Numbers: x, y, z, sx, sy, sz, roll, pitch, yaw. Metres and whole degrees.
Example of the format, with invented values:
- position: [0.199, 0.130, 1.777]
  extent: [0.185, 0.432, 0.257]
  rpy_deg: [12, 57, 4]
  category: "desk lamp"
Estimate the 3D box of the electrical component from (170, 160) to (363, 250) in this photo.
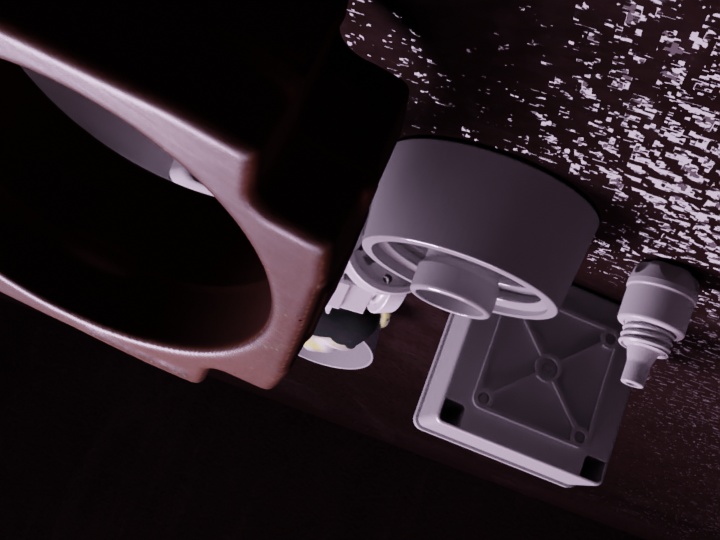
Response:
- position: [-0.042, -0.049, 0.539]
  extent: [0.089, 0.050, 0.056]
  rpy_deg: [28, 165, -32]
  category: "electrical component"

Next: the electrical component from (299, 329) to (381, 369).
- position: [-0.029, 0.040, 0.887]
  extent: [0.099, 0.064, 0.099]
  rpy_deg: [20, 168, 4]
  category: "electrical component"

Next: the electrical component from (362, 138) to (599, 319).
- position: [0.053, -0.011, 0.514]
  extent: [0.108, 0.060, 0.108]
  rpy_deg: [20, 169, 4]
  category: "electrical component"

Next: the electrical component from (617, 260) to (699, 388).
- position: [0.144, 0.028, 0.532]
  extent: [0.035, 0.061, 0.035]
  rpy_deg: [20, 168, 4]
  category: "electrical component"

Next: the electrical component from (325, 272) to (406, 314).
- position: [0.000, 0.000, 0.681]
  extent: [0.055, 0.066, 0.048]
  rpy_deg: [17, -155, -19]
  category: "electrical component"

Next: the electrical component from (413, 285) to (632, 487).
- position: [0.102, 0.061, 0.642]
  extent: [0.109, 0.108, 0.056]
  rpy_deg: [23, 166, -7]
  category: "electrical component"

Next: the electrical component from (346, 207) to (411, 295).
- position: [0.016, -0.012, 0.595]
  extent: [0.055, 0.055, 0.047]
  rpy_deg: [22, 172, -5]
  category: "electrical component"

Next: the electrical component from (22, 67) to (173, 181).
- position: [-0.158, -0.080, 0.584]
  extent: [0.109, 0.056, 0.109]
  rpy_deg: [29, 166, -33]
  category: "electrical component"
